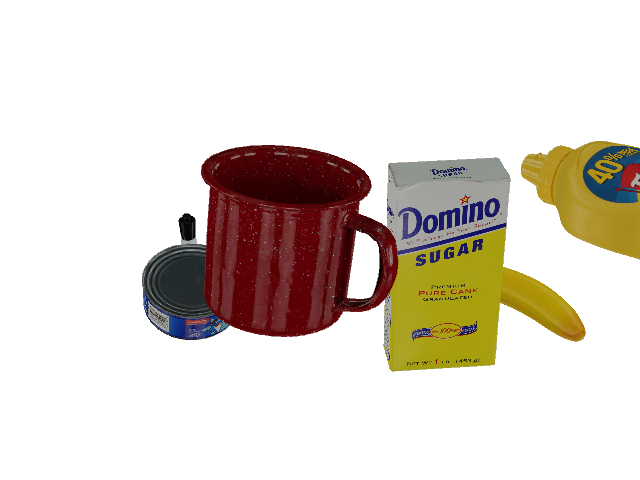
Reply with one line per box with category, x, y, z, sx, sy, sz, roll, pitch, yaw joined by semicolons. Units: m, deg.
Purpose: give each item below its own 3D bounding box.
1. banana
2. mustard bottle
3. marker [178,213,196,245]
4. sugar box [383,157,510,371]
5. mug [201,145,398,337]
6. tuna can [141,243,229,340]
banana;0.180;0.055;1.086;0.198;0.069;0.037;13;-38;25
mustard bottle;0.214;-0.023;0.690;0.192;0.058;0.096;23;41;39
marker;-0.146;0.023;1.197;0.020;0.121;0.020;-1;32;0
sugar box;0.101;0.022;0.873;0.093;0.176;0.048;-4;30;-5
mug;-0.011;0.004;0.589;0.117;0.081;0.093;16;26;21
tuna can;-0.111;0.044;0.923;0.086;0.034;0.086;4;45;-4
